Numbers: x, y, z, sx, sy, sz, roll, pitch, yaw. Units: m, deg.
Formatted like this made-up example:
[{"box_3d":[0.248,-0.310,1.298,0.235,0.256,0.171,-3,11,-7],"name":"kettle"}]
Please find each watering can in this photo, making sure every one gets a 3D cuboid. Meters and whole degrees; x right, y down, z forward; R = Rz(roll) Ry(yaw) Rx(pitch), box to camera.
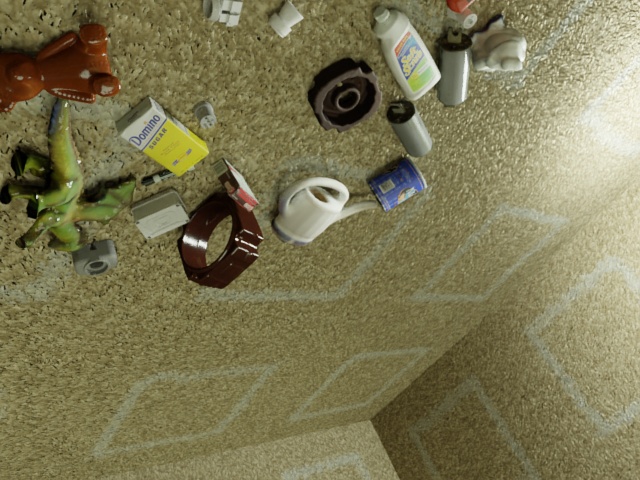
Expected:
[{"box_3d":[0.004,-0.073,1.443,0.346,0.106,0.221,14,127,-48],"name":"watering can"}]

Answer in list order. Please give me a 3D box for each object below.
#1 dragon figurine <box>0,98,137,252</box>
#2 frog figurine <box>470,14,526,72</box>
[{"box_3d":[-0.495,-0.107,1.064,0.404,0.123,0.244,-50,158,26],"name":"dragon figurine"},{"box_3d":[0.439,-0.446,1.239,0.138,0.162,0.120,-22,146,-11],"name":"frog figurine"}]
